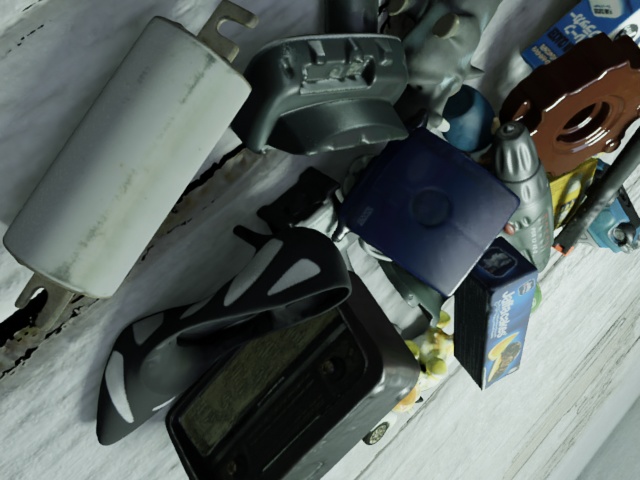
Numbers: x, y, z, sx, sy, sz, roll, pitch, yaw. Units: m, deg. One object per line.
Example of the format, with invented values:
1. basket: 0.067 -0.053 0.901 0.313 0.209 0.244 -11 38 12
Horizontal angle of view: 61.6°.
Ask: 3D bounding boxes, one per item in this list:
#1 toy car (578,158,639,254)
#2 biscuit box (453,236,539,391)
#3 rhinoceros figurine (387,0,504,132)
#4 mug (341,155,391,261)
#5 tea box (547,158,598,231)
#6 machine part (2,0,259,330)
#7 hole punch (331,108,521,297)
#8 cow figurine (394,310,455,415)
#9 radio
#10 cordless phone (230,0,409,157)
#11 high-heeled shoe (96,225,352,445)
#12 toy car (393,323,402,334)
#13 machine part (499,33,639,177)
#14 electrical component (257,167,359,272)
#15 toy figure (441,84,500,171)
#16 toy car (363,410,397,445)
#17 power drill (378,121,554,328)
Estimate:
1. toy car: 0.437 -0.046 0.857 0.109 0.161 0.103 -15 169 -45
2. biscuit box: 0.194 0.089 0.610 0.059 0.063 0.202 -26 138 -11
3. rhinoceros figurine: 0.115 -0.188 0.496 0.112 0.073 0.190 19 100 -59
4. mug: 0.070 -0.036 0.545 0.107 0.081 0.109 20 106 -35
5. tea box: 0.305 -0.060 0.754 0.169 0.068 0.098 -21 129 -32
6. machine part: -0.122 -0.052 0.347 0.079 0.079 0.243 33 90 -49
7. hole punch: 0.091 -0.026 0.465 0.115 0.092 0.142 34 96 -24
8. cow figurine: 0.128 0.176 0.723 0.167 0.068 0.098 -34 156 -37
9. radio: -0.030 0.140 0.478 0.229 0.131 0.073 -50 143 16
10. cordless phone: 0.002 -0.162 0.409 0.146 0.089 0.184 -16 114 -35
11. high-heeled shoe: -0.079 0.091 0.426 0.086 0.145 0.248 34 88 -48
12. toy car: 0.034 0.113 0.615 0.202 0.053 0.089 39 72 -54
13. machine part: 0.292 -0.145 0.615 0.179 0.056 0.179 -15 147 -10
14. electrical component: -0.001 -0.002 0.515 0.075 0.048 0.119 -44 138 -13
15. toy figure: 0.176 -0.114 0.599 0.058 0.064 0.154 -48 143 7
16. toy car: 0.024 0.198 0.645 0.056 0.074 0.201 -54 139 3
17. power drill: 0.171 -0.004 0.616 0.207 0.086 0.231 -42 136 3
